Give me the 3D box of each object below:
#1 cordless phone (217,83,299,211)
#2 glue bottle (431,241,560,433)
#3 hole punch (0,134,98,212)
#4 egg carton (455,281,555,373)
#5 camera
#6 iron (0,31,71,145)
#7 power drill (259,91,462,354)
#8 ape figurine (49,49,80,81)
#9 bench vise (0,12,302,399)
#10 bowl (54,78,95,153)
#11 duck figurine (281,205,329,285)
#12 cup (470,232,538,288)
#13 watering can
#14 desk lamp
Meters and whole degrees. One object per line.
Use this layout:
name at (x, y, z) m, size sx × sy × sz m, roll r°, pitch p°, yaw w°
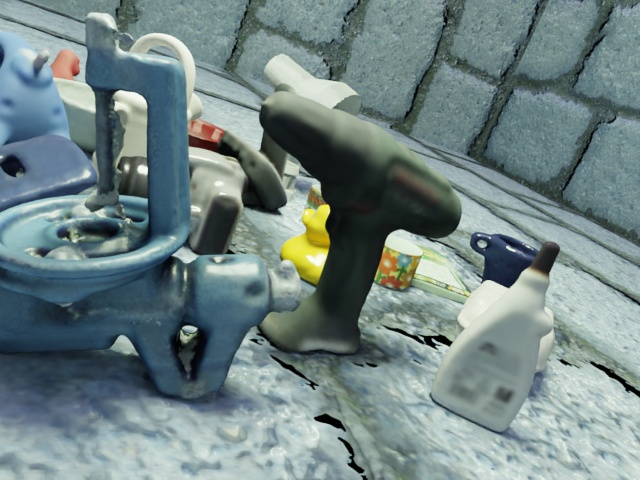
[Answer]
cordless phone at (-0.087, -0.151, 0.859) m, size 0.094 × 0.185 × 0.147 m, roll 6°, pitch 23°, yaw -42°
glue bottle at (0.164, 0.079, 0.499) m, size 0.078 × 0.173 × 0.037 m, roll 25°, pitch 17°, yaw 9°
hole punch at (-0.257, -0.043, 0.489) m, size 0.101 × 0.091 × 0.108 m, roll 2°, pitch 26°, yaw -48°
egg carton at (0.213, 0.104, 0.661) m, size 0.107 × 0.069 × 0.151 m, roll 27°, pitch 18°, yaw 15°
camera at (-0.160, -0.062, 0.648) m, size 0.137 × 0.101 × 0.143 m, roll 14°, pitch 19°, yaw -24°
iron at (-0.378, -0.184, 0.675) m, size 0.257 × 0.141 × 0.119 m, roll 35°, pitch 22°, yaw 36°
power drill at (0.019, -0.005, 0.513) m, size 0.230 × 0.208 × 0.075 m, roll 9°, pitch 21°, yaw -36°
ape figurine at (-0.430, -0.275, 0.967) m, size 0.077 × 0.092 × 0.076 m, roll 32°, pitch 20°, yaw 29°
bench vise at (-0.108, -0.016, 0.373) m, size 0.208 × 0.220 × 0.121 m, roll 9°, pitch 21°, yaw -36°
bowl at (-0.312, -0.165, 0.813) m, size 0.167 × 0.075 × 0.167 m, roll 20°, pitch 17°, yaw -6°
duck figurine at (0.006, 0.002, 0.683) m, size 0.078 × 0.086 × 0.104 m, roll 4°, pitch 25°, yaw -45°
cup at (0.269, 0.045, 0.862) m, size 0.118 × 0.095 × 0.092 m, roll 22°, pitch 17°, yaw 0°
watering can at (-0.212, -0.160, 0.718) m, size 0.101 × 0.194 × 0.173 m, roll 20°, pitch 17°, yaw -7°
desk lamp at (-0.053, -0.203, 1.009) m, size 0.202 × 0.213 × 0.118 m, roll 29°, pitch 18°, yaw 21°
